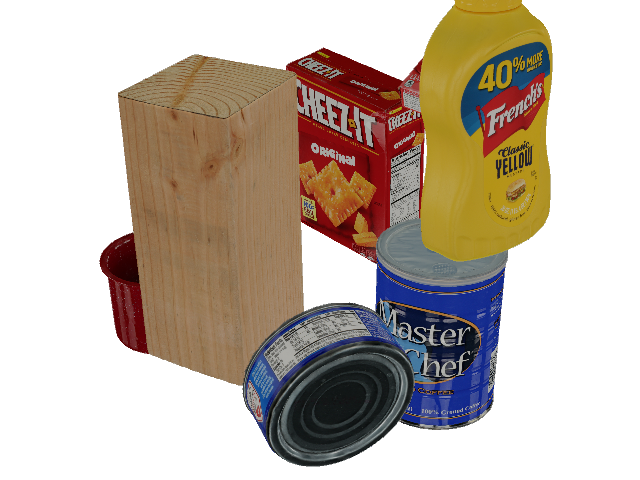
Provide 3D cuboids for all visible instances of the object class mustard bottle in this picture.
[{"bbox_3d":[0.105,-0.088,0.674,0.096,0.192,0.058,-22,32,-30],"label":"mustard bottle"}]

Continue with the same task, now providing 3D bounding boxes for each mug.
[{"bbox_3d":[-0.140,0.053,0.950,0.093,0.081,0.117,-19,36,-27],"label":"mug"}]

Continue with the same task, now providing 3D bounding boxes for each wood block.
[{"bbox_3d":[-0.073,-0.014,0.757,0.090,0.206,0.090,15,33,27],"label":"wood block"}]

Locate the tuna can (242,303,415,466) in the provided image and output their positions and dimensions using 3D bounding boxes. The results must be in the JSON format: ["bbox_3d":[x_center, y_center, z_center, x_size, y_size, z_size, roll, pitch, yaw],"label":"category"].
[{"bbox_3d":[0.005,0.076,0.553,0.086,0.086,0.034,0,34,-29],"label":"tuna can"}]

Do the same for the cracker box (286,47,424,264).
[{"bbox_3d":[0.038,-0.094,1.244,0.072,0.214,0.164,-30,44,-33],"label":"cracker box"}]

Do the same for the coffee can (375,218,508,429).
[{"bbox_3d":[0.094,0.066,0.862,0.103,0.140,0.103,0,28,0],"label":"coffee can"}]

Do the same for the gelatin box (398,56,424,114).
[{"bbox_3d":[0.126,-0.139,0.952,0.089,0.073,0.030,26,-29,26],"label":"gelatin box"}]
